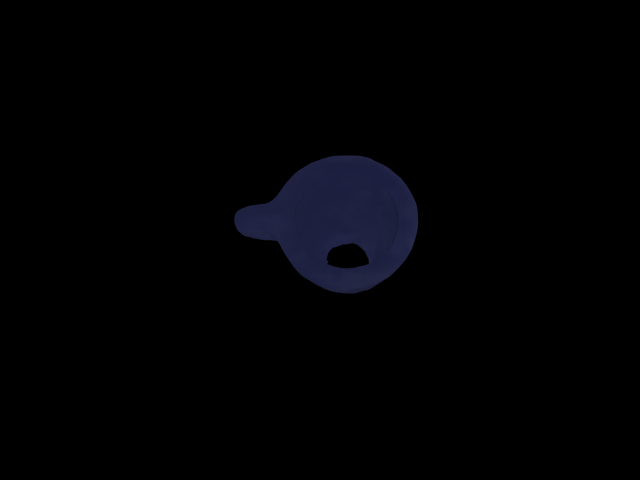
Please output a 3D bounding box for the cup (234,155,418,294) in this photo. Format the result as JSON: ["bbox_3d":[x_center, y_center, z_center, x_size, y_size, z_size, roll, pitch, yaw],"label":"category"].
[{"bbox_3d":[0.004,0.001,0.400,0.117,0.095,0.091,0,69,0],"label":"cup"}]
